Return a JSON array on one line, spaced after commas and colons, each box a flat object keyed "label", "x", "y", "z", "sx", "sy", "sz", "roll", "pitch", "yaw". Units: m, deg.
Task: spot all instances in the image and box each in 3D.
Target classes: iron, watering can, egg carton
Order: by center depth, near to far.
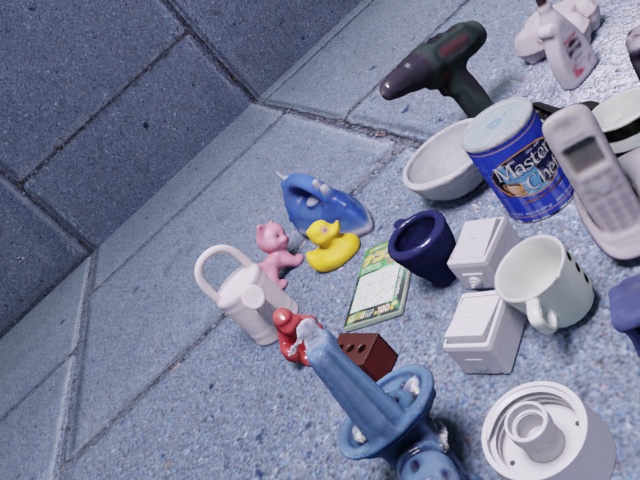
[{"label": "watering can", "x": -0.130, "y": 0.087, "z": 0.994, "sx": 0.172, "sy": 0.194, "sz": 0.101, "roll": -11, "pitch": 39, "yaw": 49}, {"label": "egg carton", "x": 0.440, "y": -0.391, "z": 1.070, "sx": 0.149, "sy": 0.069, "sz": 0.107, "roll": -4, "pitch": 45, "yaw": 54}, {"label": "iron", "x": 0.000, "y": -0.082, "z": 1.139, "sx": 0.119, "sy": 0.142, "sz": 0.257, "roll": -49, "pitch": 25, "yaw": -13}]

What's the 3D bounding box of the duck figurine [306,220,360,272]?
[{"label": "duck figurine", "x": 0.010, "y": 0.004, "z": 1.052, "sx": 0.104, "sy": 0.086, "sz": 0.077, "roll": -32, "pitch": 27, "yaw": 23}]

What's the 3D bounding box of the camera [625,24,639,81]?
[{"label": "camera", "x": 0.480, "y": -0.257, "z": 0.756, "sx": 0.142, "sy": 0.101, "sz": 0.137, "roll": -16, "pitch": 36, "yaw": 45}]

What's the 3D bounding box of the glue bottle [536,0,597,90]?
[{"label": "glue bottle", "x": 0.387, "y": -0.333, "z": 0.931, "sx": 0.078, "sy": 0.173, "sz": 0.037, "roll": -50, "pitch": 26, "yaw": -16}]

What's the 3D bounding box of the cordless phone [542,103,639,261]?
[{"label": "cordless phone", "x": 0.327, "y": -0.080, "z": 0.595, "sx": 0.147, "sy": 0.185, "sz": 0.094, "roll": -32, "pitch": 27, "yaw": 22}]

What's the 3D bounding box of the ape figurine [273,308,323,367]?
[{"label": "ape figurine", "x": -0.040, "y": 0.143, "z": 0.894, "sx": 0.078, "sy": 0.092, "sz": 0.076, "roll": -44, "pitch": 25, "yaw": -2}]

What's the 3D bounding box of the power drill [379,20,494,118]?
[{"label": "power drill", "x": 0.231, "y": -0.262, "z": 1.006, "sx": 0.230, "sy": 0.209, "sz": 0.075, "roll": -49, "pitch": 26, "yaw": -15}]

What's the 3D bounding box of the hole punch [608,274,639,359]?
[{"label": "hole punch", "x": 0.314, "y": 0.054, "z": 0.511, "sx": 0.108, "sy": 0.091, "sz": 0.101, "roll": -29, "pitch": 28, "yaw": 27}]

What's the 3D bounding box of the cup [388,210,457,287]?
[{"label": "cup", "x": 0.151, "y": 0.016, "z": 0.811, "sx": 0.092, "sy": 0.095, "sz": 0.117, "roll": -43, "pitch": 25, "yaw": -1}]

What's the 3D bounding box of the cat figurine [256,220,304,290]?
[{"label": "cat figurine", "x": -0.099, "y": 0.022, "z": 1.147, "sx": 0.067, "sy": 0.118, "sz": 0.128, "roll": -11, "pitch": 39, "yaw": 49}]

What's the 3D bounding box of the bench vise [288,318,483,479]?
[{"label": "bench vise", "x": 0.071, "y": 0.165, "z": 0.538, "sx": 0.121, "sy": 0.220, "sz": 0.206, "roll": -49, "pitch": 25, "yaw": -13}]

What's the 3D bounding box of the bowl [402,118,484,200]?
[{"label": "bowl", "x": 0.224, "y": -0.120, "z": 0.947, "sx": 0.167, "sy": 0.075, "sz": 0.167, "roll": -33, "pitch": 26, "yaw": 19}]
